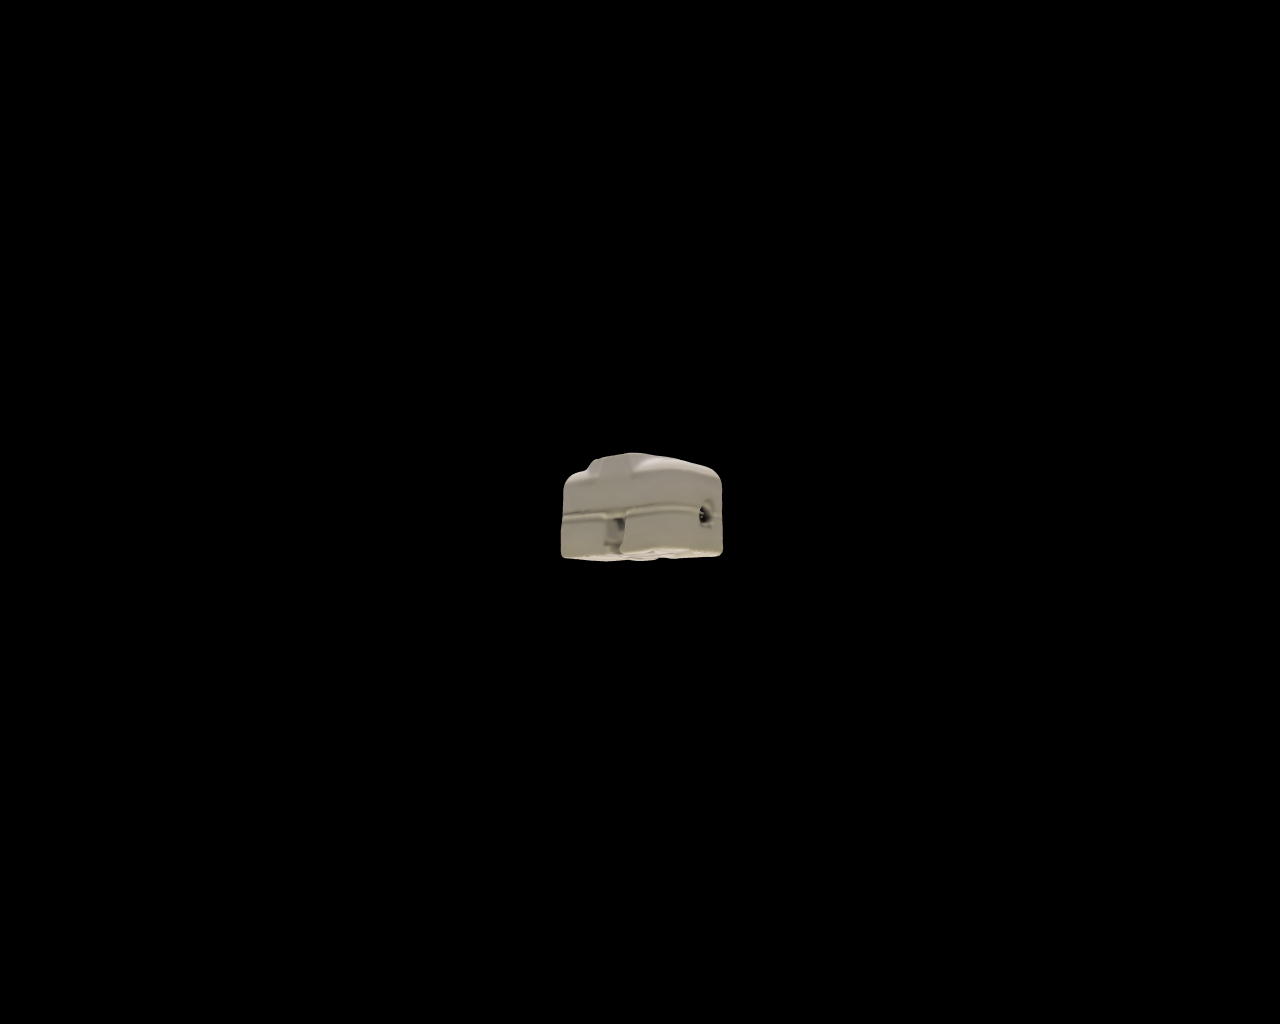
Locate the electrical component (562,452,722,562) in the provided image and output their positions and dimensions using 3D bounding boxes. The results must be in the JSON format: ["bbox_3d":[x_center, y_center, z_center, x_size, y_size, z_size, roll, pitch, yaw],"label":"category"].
[{"bbox_3d":[0.001,-0.003,0.650,0.095,0.059,0.054,-5,-9,36],"label":"electrical component"}]
